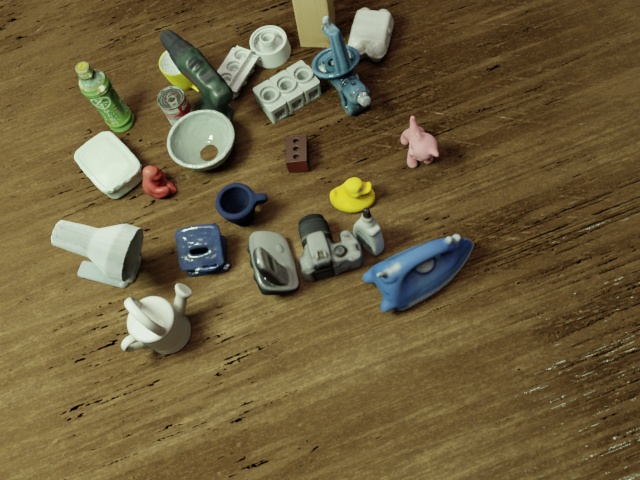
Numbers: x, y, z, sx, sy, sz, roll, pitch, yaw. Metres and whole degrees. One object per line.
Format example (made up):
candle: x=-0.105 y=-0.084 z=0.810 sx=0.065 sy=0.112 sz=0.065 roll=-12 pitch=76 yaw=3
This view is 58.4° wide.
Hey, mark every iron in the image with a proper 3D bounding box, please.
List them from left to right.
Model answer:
iron: x=0.220 y=0.043 z=1.203 sx=0.258 sy=0.141 sz=0.118 roll=-29 pitch=67 yaw=-6

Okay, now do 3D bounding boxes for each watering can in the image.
watering can: x=-0.340 y=0.161 z=1.185 sx=0.100 sy=0.194 sz=0.173 roll=22 pitch=71 yaw=15

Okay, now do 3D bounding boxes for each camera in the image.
camera: x=0.012 y=0.005 z=1.263 sx=0.143 sy=0.101 sz=0.136 roll=-16 pitch=67 yaw=-1

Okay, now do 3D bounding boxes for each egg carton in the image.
egg carton: x=0.133 y=-0.536 z=1.493 sx=0.107 sy=0.069 sz=0.150 roll=8 pitch=69 yaw=10

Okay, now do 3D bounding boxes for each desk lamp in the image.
desk lamp: x=-0.467 y=0.029 z=1.243 sx=0.203 sy=0.214 sz=0.118 roll=11 pitch=69 yaw=11

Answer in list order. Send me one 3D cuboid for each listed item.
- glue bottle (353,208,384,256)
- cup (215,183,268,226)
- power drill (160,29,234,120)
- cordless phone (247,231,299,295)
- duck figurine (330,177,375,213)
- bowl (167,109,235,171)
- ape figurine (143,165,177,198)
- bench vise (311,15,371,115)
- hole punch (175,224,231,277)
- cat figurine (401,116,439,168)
glue bottle: x=0.103 y=-0.027 z=1.227 sx=0.037 sy=0.173 sz=0.078 roll=-42 pitch=69 yaw=-11
cup: x=-0.172 y=-0.075 z=1.319 sx=0.117 sy=0.095 sz=0.091 roll=-11 pitch=67 yaw=2
power drill: x=-0.288 y=-0.382 z=1.398 sx=0.076 sy=0.208 sz=0.229 roll=-42 pitch=69 yaw=-11
cordless phone: x=-0.111 y=0.032 z=1.219 sx=0.094 sy=0.185 sz=0.147 roll=-19 pitch=67 yaw=-2
duck figurine: x=0.073 y=-0.112 z=1.313 sx=0.104 sy=0.086 sz=0.077 roll=-4 pitch=67 yaw=5
bowl: x=-0.284 y=-0.232 z=1.408 sx=0.167 sy=0.075 sz=0.167 roll=-2 pitch=67 yaw=5
ape figurine: x=-0.395 y=-0.146 z=1.374 sx=0.076 sy=0.092 sz=0.078 roll=-8 pitch=67 yaw=3
bench vise: x=0.063 y=-0.422 z=1.370 sx=0.207 sy=0.220 sz=0.121 roll=38 pitch=76 yaw=19
hole punch: x=-0.264 y=0.024 z=1.290 sx=0.108 sy=0.091 sz=0.101 roll=-9 pitch=67 yaw=2
cat figurine: x=0.231 y=-0.228 z=1.327 sx=0.067 sy=0.118 sz=0.127 roll=-14 pitch=67 yaw=0
